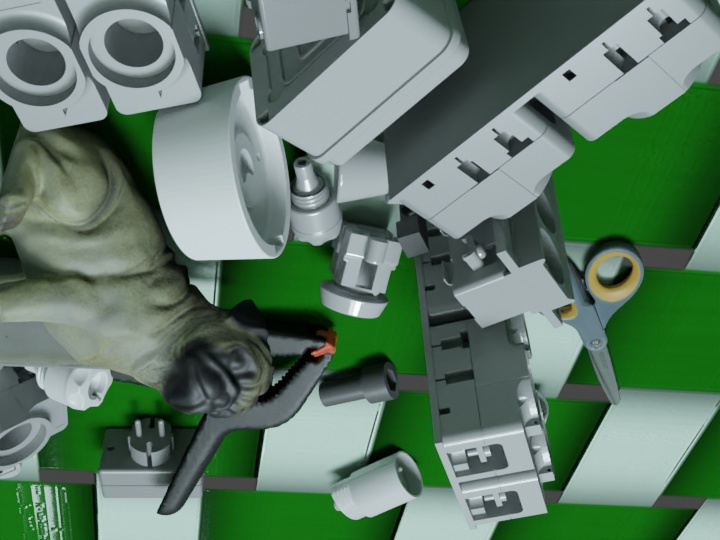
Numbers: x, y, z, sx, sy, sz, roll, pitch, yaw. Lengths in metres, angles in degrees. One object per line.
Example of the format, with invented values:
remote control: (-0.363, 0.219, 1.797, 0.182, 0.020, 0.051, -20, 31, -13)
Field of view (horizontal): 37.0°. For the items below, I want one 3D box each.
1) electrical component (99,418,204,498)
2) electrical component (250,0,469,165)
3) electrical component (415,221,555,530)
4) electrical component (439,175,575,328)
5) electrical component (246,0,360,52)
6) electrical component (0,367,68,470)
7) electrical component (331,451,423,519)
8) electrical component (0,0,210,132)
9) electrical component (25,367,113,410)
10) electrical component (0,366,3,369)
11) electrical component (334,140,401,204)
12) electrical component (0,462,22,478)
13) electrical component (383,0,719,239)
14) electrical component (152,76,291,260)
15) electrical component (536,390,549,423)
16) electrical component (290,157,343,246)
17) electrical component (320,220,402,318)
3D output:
electrical component: (-0.173, 0.149, 0.897, 0.083, 0.047, 0.075, 1, 132, -4)
electrical component: (-0.002, -0.120, 0.589, 0.057, 0.078, 0.113, 26, 130, -37)
electrical component: (0.082, 0.059, 0.712, 0.060, 0.186, 0.105, -12, 137, 10)
electrical component: (0.087, -0.028, 0.665, 0.063, 0.121, 0.078, -22, 134, 23)
electrical component: (-0.037, -0.167, 0.525, 0.048, 0.099, 0.099, -14, 138, -7)
electrical component: (-0.271, 0.112, 0.812, 0.089, 0.055, 0.050, -26, 148, -32)
electrical component: (0.011, 0.197, 0.963, 0.081, 0.043, 0.043, -29, 132, 25)
electrical component: (-0.156, -0.162, 0.550, 0.105, 0.060, 0.186, -9, 137, 7)
electrical component: (-0.217, 0.075, 0.788, 0.062, 0.043, 0.043, 18, 142, 21)
electrical component: (-0.293, 0.055, 0.790, 0.081, 0.043, 0.043, 6, 137, -10)
electrical component: (0.012, -0.064, 0.679, 0.055, 0.045, 0.045, 1, 137, -5)
electrical component: (-0.283, 0.132, 0.857, 0.044, 0.065, 0.044, -2, 137, -2)
electrical component: (0.099, -0.111, 0.588, 0.060, 0.105, 0.186, 31, 127, -32)
electrical component: (-0.086, -0.057, 0.638, 0.060, 0.108, 0.108, -7, 138, 13)
electrical component: (0.112, 0.136, 0.902, 0.079, 0.044, 0.077, 0, 137, -4)
electrical component: (-0.032, -0.047, 0.702, 0.035, 0.035, 0.061, -8, 135, 5)
electrical component: (0.000, 0.000, 0.730, 0.048, 0.066, 0.055, 11, 102, -16)
